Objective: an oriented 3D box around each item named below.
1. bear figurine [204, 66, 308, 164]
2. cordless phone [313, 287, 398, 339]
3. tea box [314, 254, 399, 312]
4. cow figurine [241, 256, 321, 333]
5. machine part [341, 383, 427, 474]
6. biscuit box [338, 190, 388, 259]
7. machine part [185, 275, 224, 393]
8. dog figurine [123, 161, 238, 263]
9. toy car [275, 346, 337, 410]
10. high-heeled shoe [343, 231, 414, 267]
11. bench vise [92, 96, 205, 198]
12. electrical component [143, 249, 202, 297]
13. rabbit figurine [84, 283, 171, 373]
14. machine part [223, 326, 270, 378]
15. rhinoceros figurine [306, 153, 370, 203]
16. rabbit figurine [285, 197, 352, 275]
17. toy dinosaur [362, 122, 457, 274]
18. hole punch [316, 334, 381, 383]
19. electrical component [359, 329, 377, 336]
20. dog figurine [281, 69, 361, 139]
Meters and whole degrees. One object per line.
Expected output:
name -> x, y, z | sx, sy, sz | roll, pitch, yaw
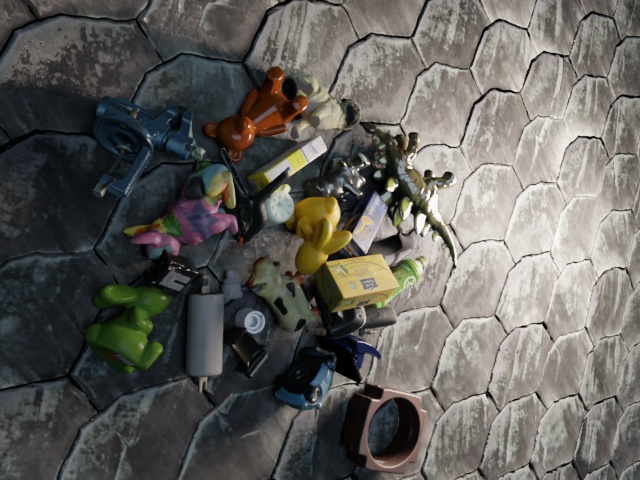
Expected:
bear figurine -> -0.143, -0.267, 1.166 | 0.196, 0.132, 0.120 | -40, 94, -31
cordless phone -> 0.089, 0.151, 1.278 | 0.184, 0.088, 0.147 | -2, 48, -24
tea box -> 0.083, 0.095, 1.216 | 0.169, 0.068, 0.098 | -8, 57, -38
cow figurine -> -0.093, 0.123, 1.215 | 0.127, 0.086, 0.194 | -37, 110, -31
machine part -> 0.163, 0.476, 1.365 | 0.201, 0.087, 0.201 | 21, 77, -30
biscuit box -> 0.103, -0.037, 1.307 | 0.062, 0.059, 0.203 | 47, 42, -16
machine part -> -0.241, 0.194, 1.123 | 0.079, 0.079, 0.243 | 3, 86, -32
dog figurine -> -0.282, -0.051, 1.078 | 0.219, 0.109, 0.191 | -15, 116, -27
toy car -> -0.022, 0.333, 1.252 | 0.162, 0.109, 0.102 | -52, 138, -34
high-heeled shoe -> 0.137, 0.058, 1.386 | 0.249, 0.145, 0.086 | -34, 66, -3
bench vise -> -0.345, -0.166, 1.027 | 0.223, 0.129, 0.240 | 32, 55, -20
electrical component -> -0.283, 0.073, 1.071 | 0.075, 0.048, 0.119 | -44, 140, 9
rabbit figurine -> -0.368, 0.150, 1.043 | 0.159, 0.121, 0.170 | 39, 51, -18
machine part -> -0.162, 0.243, 1.179 | 0.084, 0.039, 0.138 | -43, 132, -21
rhinoceros figurine -> 0.047, -0.145, 1.317 | 0.190, 0.073, 0.112 | -32, 95, -27
rabbit figurine -> -0.003, -0.004, 1.217 | 0.121, 0.162, 0.173 | 30, 63, -33
toy dinosaur -> 0.257, -0.120, 1.429 | 0.471, 0.105, 0.198 | 47, 73, -13
hole punch -> 0.072, 0.261, 1.290 | 0.092, 0.142, 0.115 | -38, 122, -25
electrical component -> 0.096, 0.208, 1.326 | 0.078, 0.102, 0.045 | -7, 94, -5
dog figurine -> 0.005, -0.334, 1.286 | 0.190, 0.121, 0.172 | -25, 106, -44
